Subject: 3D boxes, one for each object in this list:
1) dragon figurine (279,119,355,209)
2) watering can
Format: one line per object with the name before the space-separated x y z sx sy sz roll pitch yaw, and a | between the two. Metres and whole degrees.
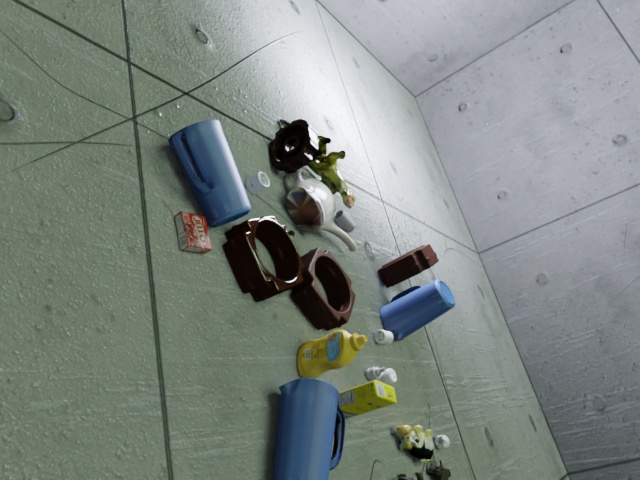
dragon figurine | -0.004 -0.248 1.779 0.417 0.123 0.237 48 -18 38
watering can | 0.005 -0.083 1.656 0.346 0.103 0.227 57 26 -5
